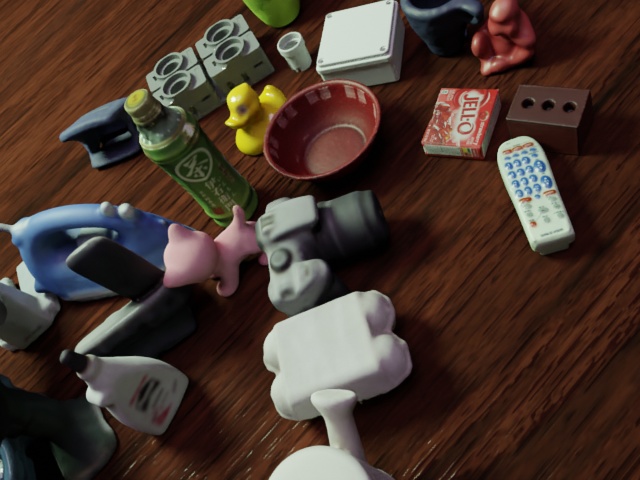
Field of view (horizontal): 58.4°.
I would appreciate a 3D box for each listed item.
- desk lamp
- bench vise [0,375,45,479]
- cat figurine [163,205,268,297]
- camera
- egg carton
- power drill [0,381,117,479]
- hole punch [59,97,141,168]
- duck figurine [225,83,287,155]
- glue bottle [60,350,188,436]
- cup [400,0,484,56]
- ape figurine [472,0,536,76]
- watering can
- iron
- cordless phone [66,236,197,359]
[{"bbox_3d":[-0.456,0.071,0.743,0.118,0.214,0.202,-40,53,-2],"label":"desk lamp"},{"bbox_3d":[-0.401,0.226,0.619,0.121,0.220,0.206,-40,53,-1],"label":"bench vise"},{"bbox_3d":[-0.130,0.011,0.686,0.128,0.118,0.067,-41,53,-3],"label":"cat figurine"},{"bbox_3d":[0.006,0.002,0.638,0.136,0.101,0.143,-20,55,13],"label":"camera"},{"bbox_3d":[0.015,0.119,0.584,0.150,0.070,0.107,-24,54,10],"label":"egg carton"},{"bbox_3d":[-0.321,0.195,0.607,0.076,0.209,0.228,-47,53,-7],"label":"power drill"},{"bbox_3d":[-0.352,-0.185,0.925,0.108,0.091,0.101,-18,55,15],"label":"hole punch"},{"bbox_3d":[-0.094,-0.184,0.807,0.077,0.086,0.105,20,71,33],"label":"duck figurine"},{"bbox_3d":[-0.209,0.151,0.604,0.037,0.174,0.078,7,65,29],"label":"glue bottle"},{"bbox_3d":[0.168,-0.284,0.738,0.092,0.095,0.117,-47,53,-7],"label":"cup"},{"bbox_3d":[0.225,-0.255,0.696,0.077,0.092,0.076,32,78,36],"label":"ape figurine"},{"bbox_3d":[0.002,0.210,0.456,0.100,0.195,0.172,-22,54,12],"label":"watering can"},{"bbox_3d":[-0.292,-0.007,0.758,0.257,0.142,0.118,-12,57,18],"label":"iron"},{"bbox_3d":[-0.244,0.070,0.662,0.147,0.186,0.094,-40,53,-1],"label":"cordless phone"}]
